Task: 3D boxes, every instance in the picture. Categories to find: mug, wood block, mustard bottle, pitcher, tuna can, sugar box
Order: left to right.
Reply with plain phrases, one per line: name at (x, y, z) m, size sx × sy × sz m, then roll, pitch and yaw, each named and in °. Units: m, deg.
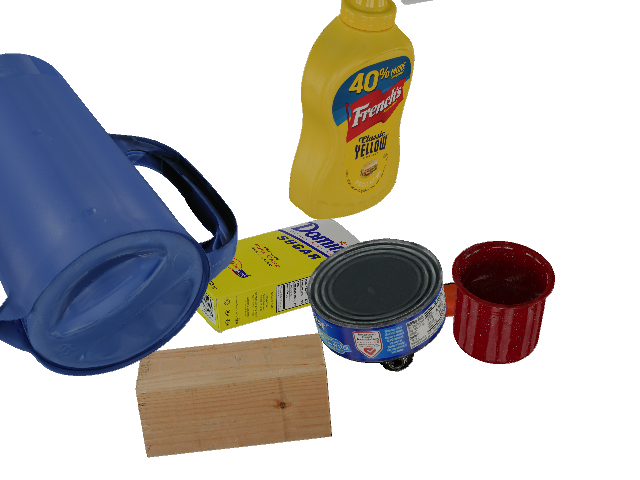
pitcher at (-0.182, -0.032, 0.782) m, size 0.149 × 0.145 × 0.243 m, roll 26°, pitch 21°, yaw -53°
wood block at (-0.096, 0.173, 1.198) m, size 0.206 × 0.091 × 0.090 m, roll -6°, pitch 23°, yaw -2°
sugar box at (-0.043, 0.030, 1.048) m, size 0.176 × 0.048 × 0.093 m, roll -18°, pitch 35°, yaw -26°
mustard bottle at (0.028, -0.112, 0.819) m, size 0.096 × 0.192 × 0.058 m, roll -21°, pitch 45°, yaw -33°
tuna can at (0.036, 0.038, 0.676) m, size 0.086 × 0.034 × 0.086 m, roll -9°, pitch 36°, yaw 6°
mug at (0.163, 0.053, 1.002) m, size 0.093 × 0.081 × 0.117 m, roll -11°, pitch 41°, yaw -12°

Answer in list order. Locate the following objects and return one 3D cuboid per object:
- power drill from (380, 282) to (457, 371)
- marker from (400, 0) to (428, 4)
power drill at (0.145, 0.085, 1.208) m, size 0.187 × 0.057 × 0.184 m, roll -3°, pitch 27°, yaw -1°
marker at (0.093, -0.121, 0.466) m, size 0.121 × 0.020 × 0.020 m, roll -10°, pitch 1°, yaw -7°
